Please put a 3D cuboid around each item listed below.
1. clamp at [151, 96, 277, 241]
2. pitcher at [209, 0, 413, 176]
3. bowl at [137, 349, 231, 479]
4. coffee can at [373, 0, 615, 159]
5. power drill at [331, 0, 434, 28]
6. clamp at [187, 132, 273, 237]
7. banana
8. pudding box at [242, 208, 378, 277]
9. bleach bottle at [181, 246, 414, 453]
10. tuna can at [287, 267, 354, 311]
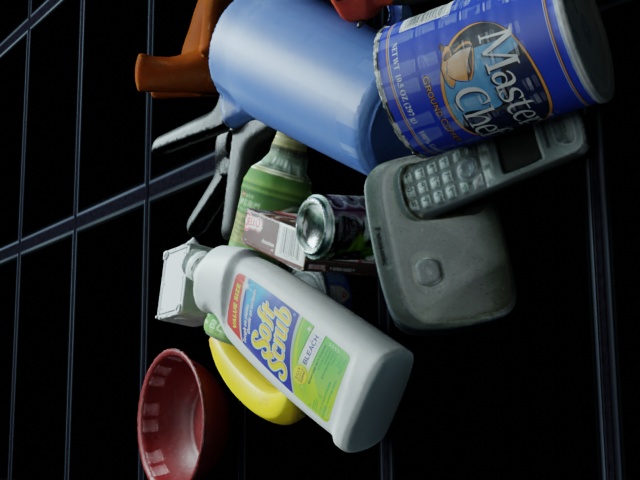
[{"bbox_3d":[-0.079,-0.114,1.111,0.210,0.036,0.165,-47,60,22],"label":"clamp"},{"bbox_3d":[0.018,-0.148,0.947,0.243,0.144,0.149,36,133,49],"label":"pitcher"},{"bbox_3d":[-0.144,0.202,1.180,0.162,0.055,0.162,-14,74,55],"label":"bowl"},{"bbox_3d":[0.123,-0.126,0.754,0.141,0.102,0.103,-16,69,29],"label":"coffee can"},{"bbox_3d":[0.072,-0.231,0.804,0.188,0.184,0.057,8,53,42],"label":"power drill"},{"bbox_3d":[-0.097,-0.072,1.166,0.120,0.039,0.171,2,81,40],"label":"clamp"},{"bbox_3d":[-0.058,0.144,1.072,0.198,0.037,0.069,14,111,59],"label":"banana"},{"bbox_3d":[-0.007,0.001,0.979,0.114,0.089,0.039,25,107,54],"label":"pudding box"},{"bbox_3d":[-0.037,0.082,0.964,0.251,0.067,0.103,31,109,34],"label":"bleach bottle"},{"bbox_3d":[-0.005,0.062,1.016,0.086,0.033,0.086,-14,73,54],"label":"tuna can"}]
